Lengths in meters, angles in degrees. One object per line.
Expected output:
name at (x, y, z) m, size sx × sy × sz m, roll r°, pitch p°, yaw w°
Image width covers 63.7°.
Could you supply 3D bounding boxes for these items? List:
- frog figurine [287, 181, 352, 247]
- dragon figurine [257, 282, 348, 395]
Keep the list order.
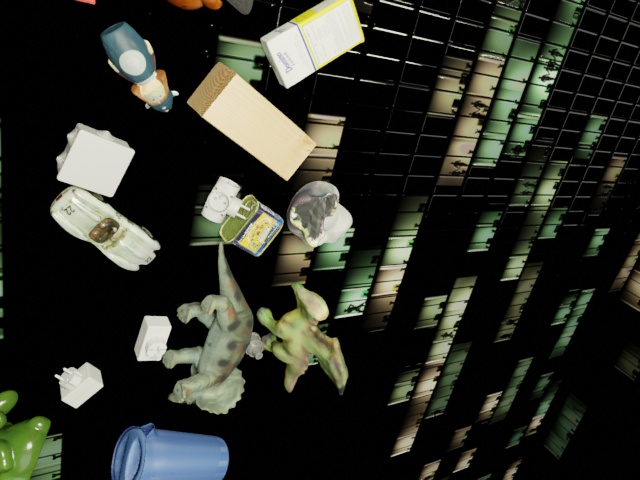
frog figurine at (0.003, -0.055, 1.086) m, size 0.160 × 0.123 × 0.137 m, roll -11°, pitch 109°, yaw -74°
dragon figurine at (-0.027, 0.253, 1.141) m, size 0.123 × 0.246 × 0.401 m, roll -22°, pitch 125°, yaw -25°
